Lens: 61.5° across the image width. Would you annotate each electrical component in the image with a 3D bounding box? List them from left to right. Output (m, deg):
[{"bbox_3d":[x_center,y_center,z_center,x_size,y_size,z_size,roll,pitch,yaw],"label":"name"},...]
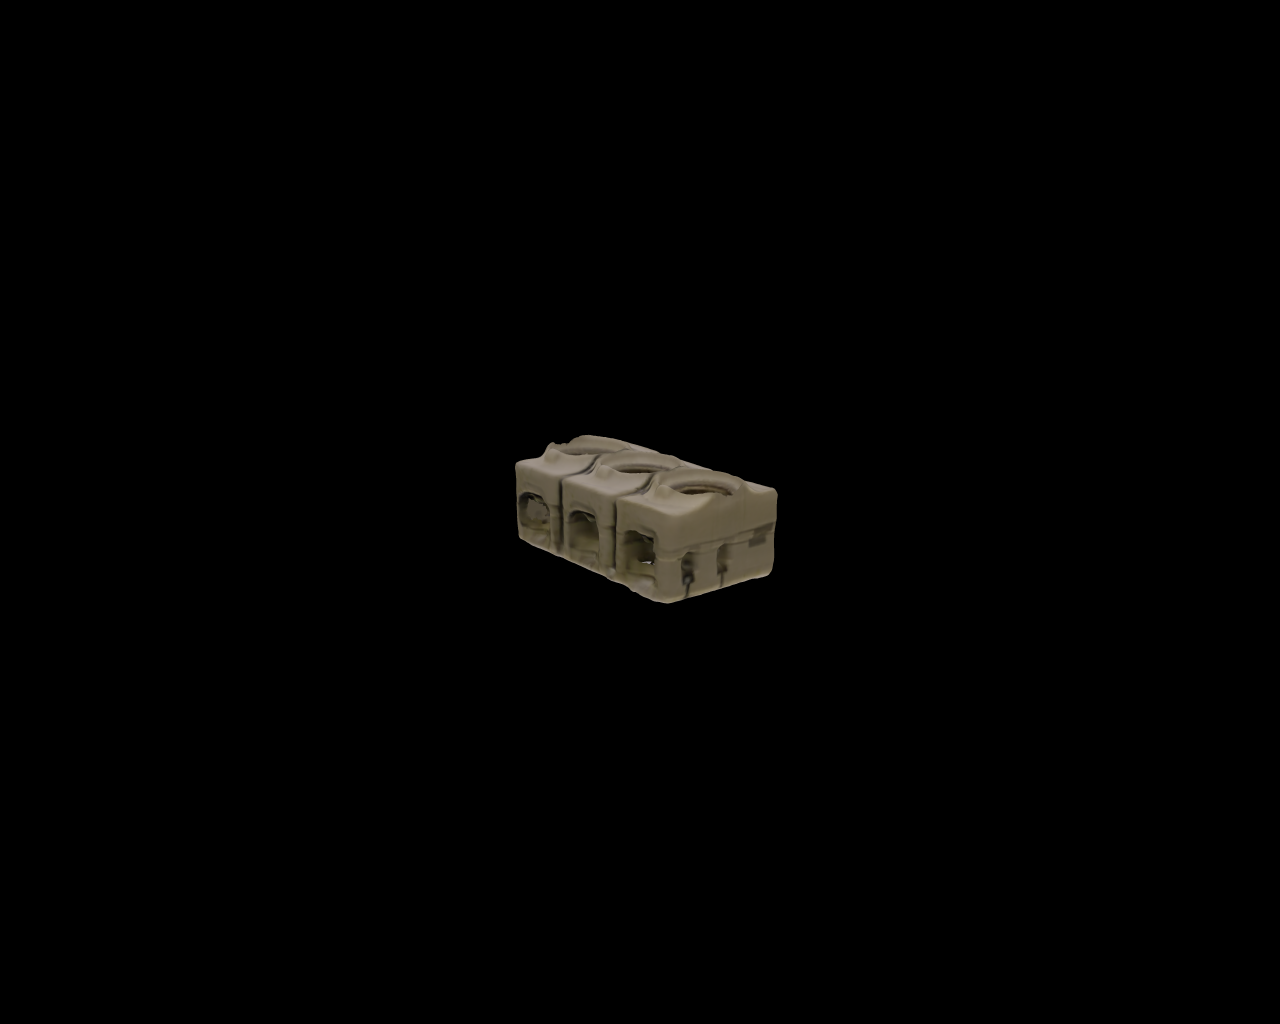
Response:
[{"bbox_3d":[0.001,-0.003,0.650,0.090,0.061,0.150,-14,22,-38],"label":"electrical component"}]
